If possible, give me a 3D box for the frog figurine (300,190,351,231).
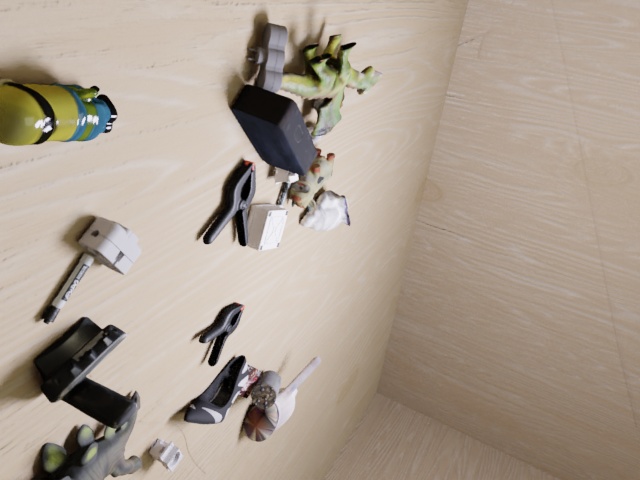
[{"bbox_3d":[0.005,-0.081,1.613,0.160,0.125,0.134,-20,147,-17],"label":"frog figurine"}]

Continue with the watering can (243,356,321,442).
[{"bbox_3d":[-0.133,0.541,1.721,0.344,0.105,0.225,-56,164,13],"label":"watering can"}]

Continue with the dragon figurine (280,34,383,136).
[{"bbox_3d":[0.010,-0.368,1.298,0.416,0.123,0.237,-37,138,-28],"label":"dragon figurine"}]
